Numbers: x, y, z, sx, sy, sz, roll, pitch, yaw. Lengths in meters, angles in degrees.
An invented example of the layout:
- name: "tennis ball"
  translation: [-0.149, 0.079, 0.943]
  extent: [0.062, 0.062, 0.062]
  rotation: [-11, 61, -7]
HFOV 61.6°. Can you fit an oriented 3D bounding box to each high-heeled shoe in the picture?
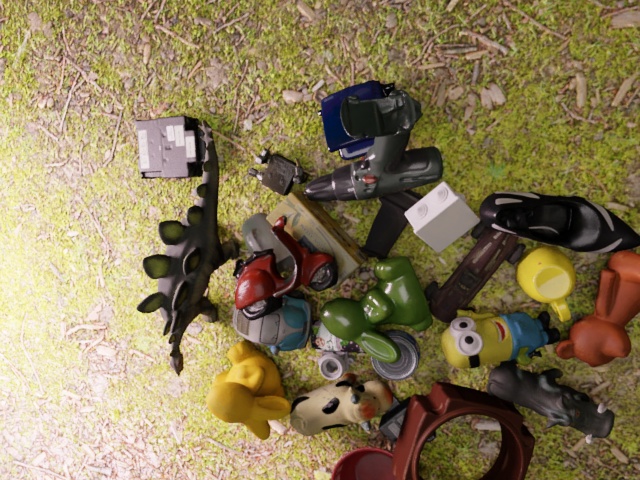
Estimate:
- name: "high-heeled shoe"
  translation: [0.366, -0.024, 0.806]
  extent: [0.249, 0.145, 0.086]
  rotation: [13, 100, 15]

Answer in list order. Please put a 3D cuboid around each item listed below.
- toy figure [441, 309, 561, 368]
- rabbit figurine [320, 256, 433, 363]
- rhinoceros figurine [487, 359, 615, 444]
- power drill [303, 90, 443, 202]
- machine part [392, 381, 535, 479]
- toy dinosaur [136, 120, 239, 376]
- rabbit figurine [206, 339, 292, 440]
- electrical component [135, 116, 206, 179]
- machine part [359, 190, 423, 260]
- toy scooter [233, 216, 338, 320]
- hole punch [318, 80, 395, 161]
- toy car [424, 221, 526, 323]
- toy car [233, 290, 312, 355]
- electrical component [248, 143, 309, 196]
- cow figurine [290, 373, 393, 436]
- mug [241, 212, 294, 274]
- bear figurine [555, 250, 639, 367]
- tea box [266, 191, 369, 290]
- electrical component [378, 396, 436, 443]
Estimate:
- name: "toy figure"
  translation: [0.287, 0.163, 0.868]
  extent: [0.180, 0.082, 0.089]
  rotation: [-6, 117, -8]
- name: "rabbit figurine"
  translation: [0.089, 0.120, 0.895]
  extent: [0.170, 0.121, 0.159]
  rotation: [-22, 92, 1]
- name: "rhinoceros figurine"
  translation: [0.366, 0.250, 0.858]
  extent: [0.191, 0.112, 0.073]
  rotation: [22, 100, 19]
- name: "power drill"
  translation: [0.076, -0.128, 0.826]
  extent: [0.232, 0.207, 0.086]
  rotation: [-7, 58, 4]
- name: "machine part"
  translation: [0.234, 0.350, 0.884]
  extent: [0.201, 0.087, 0.201]
  rotation: [15, 93, -6]
- name: "toy dinosaur"
  translation: [-0.222, 0.028, 0.941]
  extent: [0.105, 0.198, 0.470]
  rotation: [14, 102, 9]
- name: "rabbit figurine"
  translation: [-0.138, 0.282, 0.963]
  extent: [0.162, 0.173, 0.122]
  rotation: [42, 101, 11]
- name: "electrical component"
  translation: [-0.270, -0.170, 1.001]
  extent: [0.134, 0.058, 0.114]
  rotation: [1, 99, 14]
- name: "machine part"
  translation: [0.123, -0.028, 0.925]
  extent: [0.084, 0.039, 0.138]
  rotation: [32, 100, 4]
- name: "toy scooter"
  translation: [-0.071, 0.041, 0.866]
  extent: [0.184, 0.075, 0.135]
  rotation: [-26, 89, 13]
- name: "hole punch"
  translation: [0.061, -0.202, 0.896]
  extent: [0.142, 0.092, 0.115]
  rotation: [-16, 89, 20]
- name: "toy car"
  translation: [0.256, 0.054, 0.894]
  extent: [0.089, 0.053, 0.202]
  rotation: [39, 106, 11]
- name: "toy car"
  translation: [-0.099, 0.136, 0.956]
  extent: [0.162, 0.103, 0.109]
  rotation: [17, 102, 30]
- name: "electrical component"
  translation: [-0.073, -0.124, 0.961]
  extent: [0.102, 0.045, 0.078]
  rotation: [35, 103, 8]
- name: "cow figurine"
  translation: [0.035, 0.291, 0.941]
  extent: [0.195, 0.127, 0.085]
  rotation: [-21, 94, 19]
- name: "mug"
  translation: [-0.099, 0.005, 0.957]
  extent: [0.081, 0.109, 0.107]
  rotation: [-41, 72, 20]
- name: "bear figurine"
  translation: [0.458, 0.118, 0.809]
  extent: [0.120, 0.132, 0.195]
  rotation: [22, 96, -22]
- name: "tea box"
  translation: [-0.002, -0.003, 0.930]
  extent: [0.169, 0.098, 0.068]
  rotation: [47, 105, 7]
- name: "electrical component"
  translation: [0.143, 0.316, 0.957]
  extent: [0.075, 0.048, 0.119]
  rotation: [-39, 88, 15]
